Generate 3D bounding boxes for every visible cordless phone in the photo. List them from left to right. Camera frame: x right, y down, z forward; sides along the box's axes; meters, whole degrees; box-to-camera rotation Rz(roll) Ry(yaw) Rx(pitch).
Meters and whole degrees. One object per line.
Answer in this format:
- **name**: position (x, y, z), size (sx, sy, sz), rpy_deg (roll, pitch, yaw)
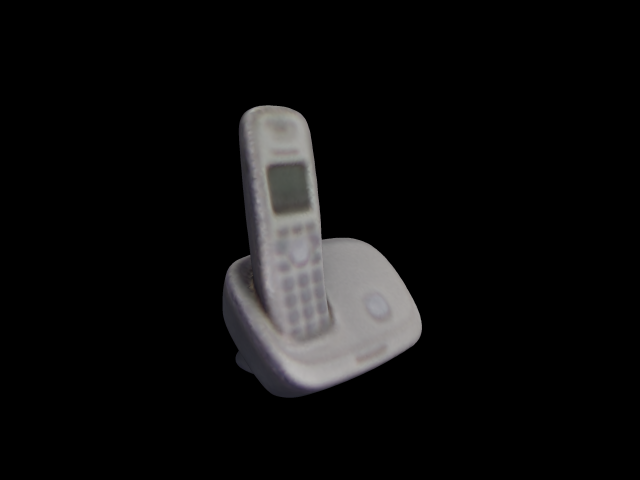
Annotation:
- **cordless phone**: position (0.004, 0.001, 0.400), size (0.093, 0.185, 0.148), rpy_deg (11, 17, 42)
